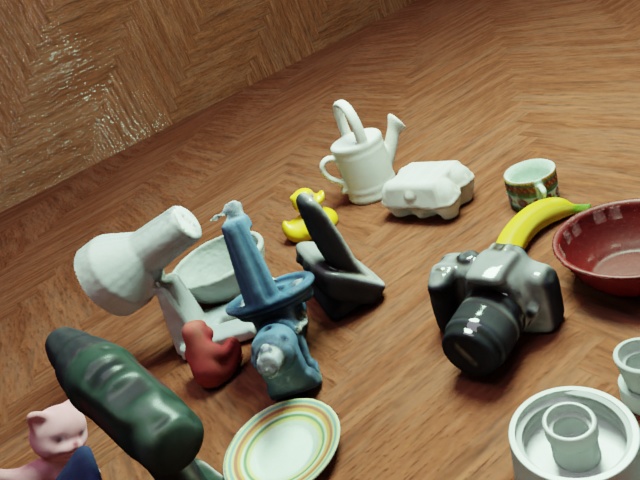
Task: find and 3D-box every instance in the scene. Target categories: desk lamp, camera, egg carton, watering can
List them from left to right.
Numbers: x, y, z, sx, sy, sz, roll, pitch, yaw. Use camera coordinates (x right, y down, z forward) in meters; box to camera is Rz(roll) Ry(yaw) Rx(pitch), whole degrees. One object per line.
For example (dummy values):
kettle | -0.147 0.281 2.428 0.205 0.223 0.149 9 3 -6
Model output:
desk lamp | -0.218 0.063 0.840 0.203 0.214 0.118 -19 26 9
watering can | 0.078 -0.177 1.080 0.173 0.194 0.100 -37 29 -26
egg carton | 0.179 -0.083 0.962 0.149 0.069 0.107 4 37 43
camera | 0.174 0.072 0.632 0.142 0.101 0.137 4 36 43

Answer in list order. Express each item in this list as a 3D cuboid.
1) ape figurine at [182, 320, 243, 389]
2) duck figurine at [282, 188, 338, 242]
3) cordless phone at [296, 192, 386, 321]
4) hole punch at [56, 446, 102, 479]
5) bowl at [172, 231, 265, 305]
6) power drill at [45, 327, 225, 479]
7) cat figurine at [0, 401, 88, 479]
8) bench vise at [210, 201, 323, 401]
ape figurine | -0.152 0.146 0.768 0.077 0.092 0.076 -7 30 30
duck figurine | -0.027 -0.052 1.050 0.104 0.086 0.077 -26 26 -7
cordless phone | 0.007 0.003 0.803 0.094 0.185 0.147 -30 27 -13
hole punch | -0.249 0.284 0.582 0.101 0.091 0.108 -34 28 -21
bowl | -0.159 0.057 0.962 0.167 0.075 0.167 -18 26 10
power drill | -0.175 0.191 0.564 0.228 0.209 0.076 8 39 47
cat figurine | -0.323 0.250 0.678 0.128 0.118 0.067 -34 28 -22
bench vise | -0.058 0.066 0.696 0.121 0.220 0.207 -28 26 -10
